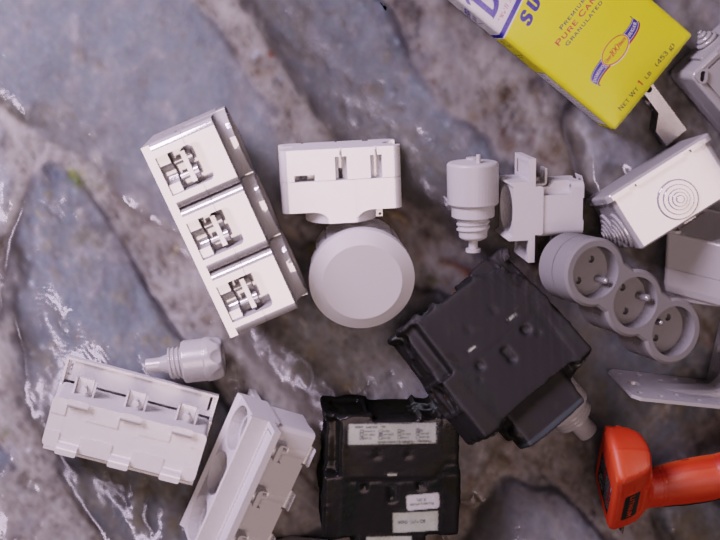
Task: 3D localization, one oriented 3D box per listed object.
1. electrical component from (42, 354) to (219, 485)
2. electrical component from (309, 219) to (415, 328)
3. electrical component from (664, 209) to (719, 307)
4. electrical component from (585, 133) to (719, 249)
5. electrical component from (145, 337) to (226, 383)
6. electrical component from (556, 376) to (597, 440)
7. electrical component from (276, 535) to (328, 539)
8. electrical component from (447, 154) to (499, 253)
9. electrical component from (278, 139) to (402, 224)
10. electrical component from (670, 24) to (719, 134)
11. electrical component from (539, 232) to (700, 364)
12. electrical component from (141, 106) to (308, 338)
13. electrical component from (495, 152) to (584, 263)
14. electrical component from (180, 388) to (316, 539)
[{"bbox_3d":[-0.181,0.123,0.841,0.121,0.063,0.078,16,101,-8],"label":"electrical component"},{"bbox_3d":[0.000,0.000,0.830,0.080,0.051,0.080,-2,112,-4],"label":"electrical component"},{"bbox_3d":[0.291,-0.003,0.829,0.062,0.096,0.061,-28,123,-41],"label":"electrical component"},{"bbox_3d":[0.228,-0.057,0.819,0.100,0.099,0.048,-32,91,3],"label":"electrical component"},{"bbox_3d":[-0.138,0.072,0.848,0.061,0.035,0.035,-7,103,-1],"label":"electrical component"},{"bbox_3d":[0.168,0.113,0.880,0.043,0.043,0.062,-42,104,5],"label":"electrical component"},{"bbox_3d":[-0.055,0.267,0.895,0.077,0.044,0.079,-3,103,-4],"label":"electrical component"},{"bbox_3d":[0.088,-0.052,0.836,0.040,0.040,0.078,-3,103,-4],"label":"electrical component"},{"bbox_3d":[-0.016,-0.067,0.818,0.089,0.050,0.055,-3,103,-5],"label":"electrical component"},{"bbox_3d":[0.285,-0.146,0.821,0.062,0.061,0.096,-44,103,5],"label":"electrical component"},{"bbox_3d":[0.193,0.019,0.839,0.138,0.074,0.052,34,85,-22],"label":"electrical component"},{"bbox_3d":[-0.097,-0.039,0.797,0.062,0.089,0.150,-23,104,1],"label":"electrical component"},{"bbox_3d":[0.141,-0.050,0.841,0.064,0.042,0.081,-3,104,-8],"label":"electrical component"},{"bbox_3d":[-0.088,0.168,0.856,0.063,0.079,0.121,20,100,-25],"label":"electrical component"}]
